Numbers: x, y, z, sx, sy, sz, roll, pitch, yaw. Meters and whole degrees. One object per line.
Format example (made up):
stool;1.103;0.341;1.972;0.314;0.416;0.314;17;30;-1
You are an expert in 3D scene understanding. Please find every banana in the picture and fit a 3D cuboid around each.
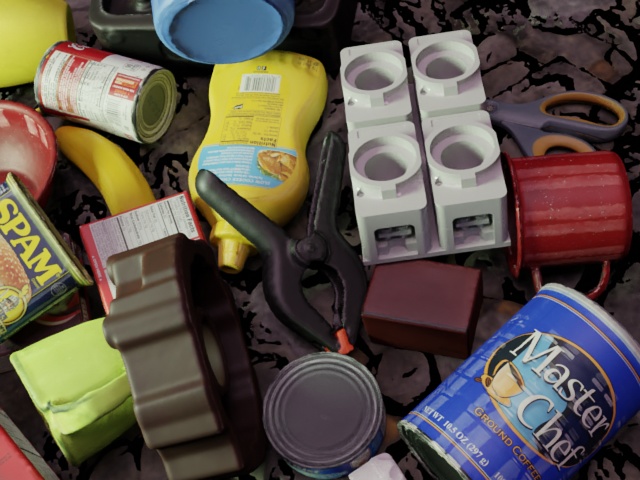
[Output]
banana;-0.169;-0.028;0.875;0.069;0.037;0.198;-20;60;-2

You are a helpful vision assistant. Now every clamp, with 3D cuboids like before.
clamp;-0.005;0.001;0.797;0.120;0.039;0.171;-28;88;-13

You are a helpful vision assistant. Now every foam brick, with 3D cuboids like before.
foam brick;0.075;0.049;0.775;0.078;0.053;0.051;9;64;14

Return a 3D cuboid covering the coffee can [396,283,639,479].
coffee can;0.135;0.111;0.700;0.140;0.103;0.103;-41;62;-11

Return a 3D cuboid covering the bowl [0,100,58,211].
bowl;-0.285;-0.040;0.889;0.162;0.055;0.162;-6;55;9

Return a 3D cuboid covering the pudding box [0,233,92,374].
pudding box;-0.239;0.054;0.843;0.113;0.039;0.090;-18;61;2

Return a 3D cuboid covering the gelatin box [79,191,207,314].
gelatin box;-0.130;0.012;0.815;0.089;0.030;0.073;-19;78;-9

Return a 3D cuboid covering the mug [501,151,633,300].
mug;0.178;-0.010;0.771;0.081;0.093;0.117;-5;77;3

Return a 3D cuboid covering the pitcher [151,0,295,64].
pitcher;-0.074;-0.267;0.861;0.149;0.145;0.243;-15;64;17

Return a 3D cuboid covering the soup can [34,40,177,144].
soup can;-0.183;-0.126;0.914;0.102;0.068;0.068;17;66;19

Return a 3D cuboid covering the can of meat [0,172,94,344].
can of meat;-0.233;0.015;0.793;0.084;0.057;0.102;-35;91;-7

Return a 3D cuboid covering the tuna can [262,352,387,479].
tuna can;0.004;0.125;0.758;0.086;0.033;0.086;-5;61;9

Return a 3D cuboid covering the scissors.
scissors;0.142;-0.087;0.857;0.202;0.016;0.096;3;62;13

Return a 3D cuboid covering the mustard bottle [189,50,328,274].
mustard bottle;-0.054;-0.061;0.858;0.096;0.058;0.191;4;63;11

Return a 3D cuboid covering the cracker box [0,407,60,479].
cracker box;-0.273;0.190;0.737;0.164;0.072;0.214;-42;74;-11
